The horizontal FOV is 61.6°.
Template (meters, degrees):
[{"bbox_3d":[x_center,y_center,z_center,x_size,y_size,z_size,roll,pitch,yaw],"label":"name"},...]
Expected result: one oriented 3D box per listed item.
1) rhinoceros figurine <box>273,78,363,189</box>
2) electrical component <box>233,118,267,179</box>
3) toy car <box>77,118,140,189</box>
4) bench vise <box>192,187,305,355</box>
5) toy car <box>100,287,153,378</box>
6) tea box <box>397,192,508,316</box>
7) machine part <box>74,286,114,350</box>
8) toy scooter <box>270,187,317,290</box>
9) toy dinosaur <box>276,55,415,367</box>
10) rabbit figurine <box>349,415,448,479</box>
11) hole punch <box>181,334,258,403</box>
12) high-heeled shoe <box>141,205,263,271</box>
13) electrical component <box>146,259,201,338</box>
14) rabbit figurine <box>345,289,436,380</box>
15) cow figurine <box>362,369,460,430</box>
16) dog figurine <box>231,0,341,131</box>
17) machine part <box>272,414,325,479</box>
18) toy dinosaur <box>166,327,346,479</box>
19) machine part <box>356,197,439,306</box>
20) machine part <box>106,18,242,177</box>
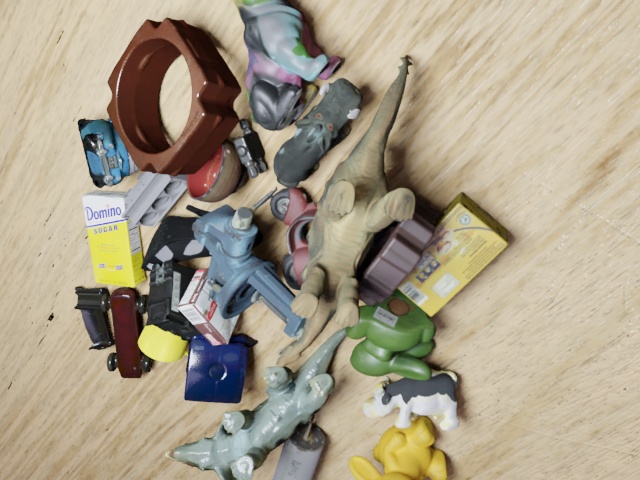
[{"bbox_3d":[-0.008,-0.160,0.803,0.073,0.112,0.190,44,124,1],"label":"rhinoceros figurine"},{"bbox_3d":[-0.115,-0.148,0.866,0.021,0.063,0.094,-15,103,21],"label":"electrical component"},{"bbox_3d":[-0.346,-0.152,0.911,0.103,0.162,0.109,-16,115,-24],"label":"toy car"},{"bbox_3d":[-0.096,0.061,0.835,0.241,0.129,0.223,42,129,16],"label":"bench vise"},{"bbox_3d":[-0.385,0.186,1.078,0.089,0.053,0.201,0,112,-4],"label":"toy car"},{"bbox_3d":[0.195,0.023,0.829,0.098,0.068,0.169,41,115,-1],"label":"tea box"},{"bbox_3d":[-0.456,0.160,1.100,0.084,0.039,0.138,-1,107,12],"label":"machine part"},{"bbox_3d":[-0.002,-0.003,0.880,0.135,0.075,0.183,-7,103,17],"label":"toy scooter"},{"bbox_3d":[0.043,-0.043,0.731,0.105,0.199,0.471,25,93,-11],"label":"toy dinosaur"},{"bbox_3d":[0.133,0.401,0.929,0.162,0.173,0.121,-8,111,15],"label":"rabbit figurine"},{"bbox_3d":[-0.193,0.237,0.996,0.142,0.092,0.115,8,114,-10],"label":"hole punch"},{"bbox_3d":[-0.217,0.013,0.971,0.145,0.086,0.249,27,138,-26],"label":"high-heeled shoe"},{"bbox_3d":[-0.245,0.111,0.960,0.058,0.134,0.115,-13,62,24],"label":"electrical component"},{"bbox_3d":[0.116,0.166,0.900,0.159,0.121,0.170,21,132,2],"label":"rabbit figurine"},{"bbox_3d":[0.154,0.269,0.930,0.167,0.068,0.098,-2,99,15],"label":"cow figurine"},{"bbox_3d":[-0.084,-0.292,0.785,0.219,0.108,0.191,46,118,2],"label":"dog figurine"},{"bbox_3d":[-0.046,0.443,1.051,0.079,0.079,0.243,22,115,9],"label":"machine part"},{"bbox_3d":[-0.075,0.308,0.970,0.405,0.192,0.131,-37,76,-11],"label":"toy dinosaur"},{"bbox_3d":[0.105,0.015,0.799,0.056,0.179,0.179,34,116,-5],"label":"machine part"},{"bbox_3d":[-0.228,-0.216,0.832,0.201,0.087,0.201,-42,72,28],"label":"machine part"}]
